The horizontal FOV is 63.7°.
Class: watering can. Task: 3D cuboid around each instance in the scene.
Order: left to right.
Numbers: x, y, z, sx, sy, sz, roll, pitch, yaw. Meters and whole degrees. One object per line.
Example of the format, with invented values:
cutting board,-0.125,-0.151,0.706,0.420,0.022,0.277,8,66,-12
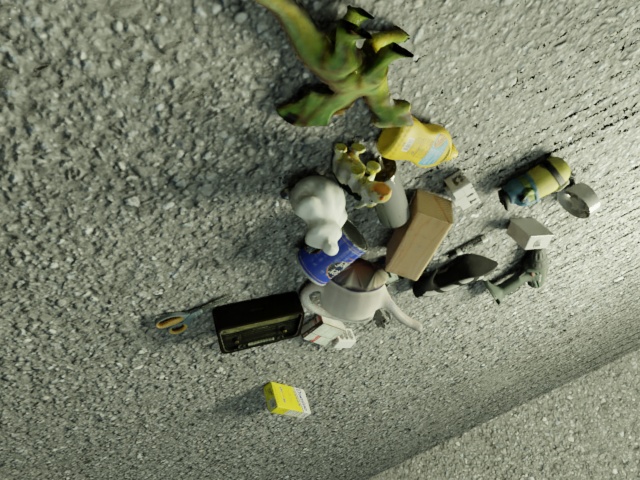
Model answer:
watering can,0.123,0.149,1.351,0.347,0.106,0.219,10,135,-2

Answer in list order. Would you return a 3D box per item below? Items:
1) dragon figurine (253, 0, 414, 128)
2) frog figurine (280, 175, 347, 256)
dragon figurine,0.014,-0.271,0.868,0.409,0.125,0.238,8,140,-31
frog figurine,0.003,-0.053,1.056,0.121,0.163,0.136,-39,138,18
